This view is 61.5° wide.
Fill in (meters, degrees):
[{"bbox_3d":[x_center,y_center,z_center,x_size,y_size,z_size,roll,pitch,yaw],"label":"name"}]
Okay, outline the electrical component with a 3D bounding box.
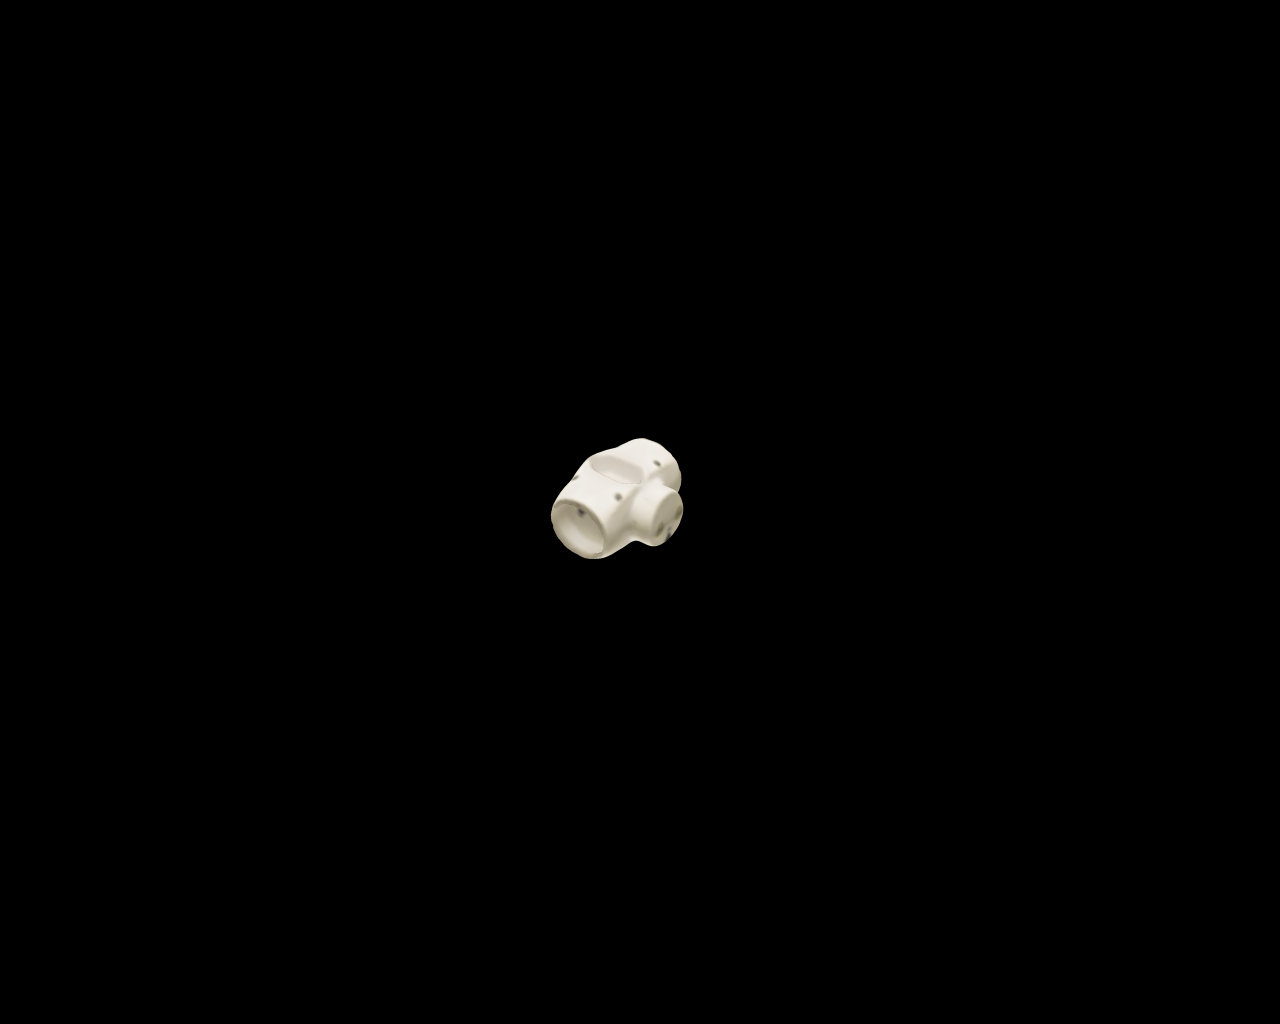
[{"bbox_3d":[0.001,-0.003,0.650,0.079,0.043,0.077,25,45,28],"label":"electrical component"}]
